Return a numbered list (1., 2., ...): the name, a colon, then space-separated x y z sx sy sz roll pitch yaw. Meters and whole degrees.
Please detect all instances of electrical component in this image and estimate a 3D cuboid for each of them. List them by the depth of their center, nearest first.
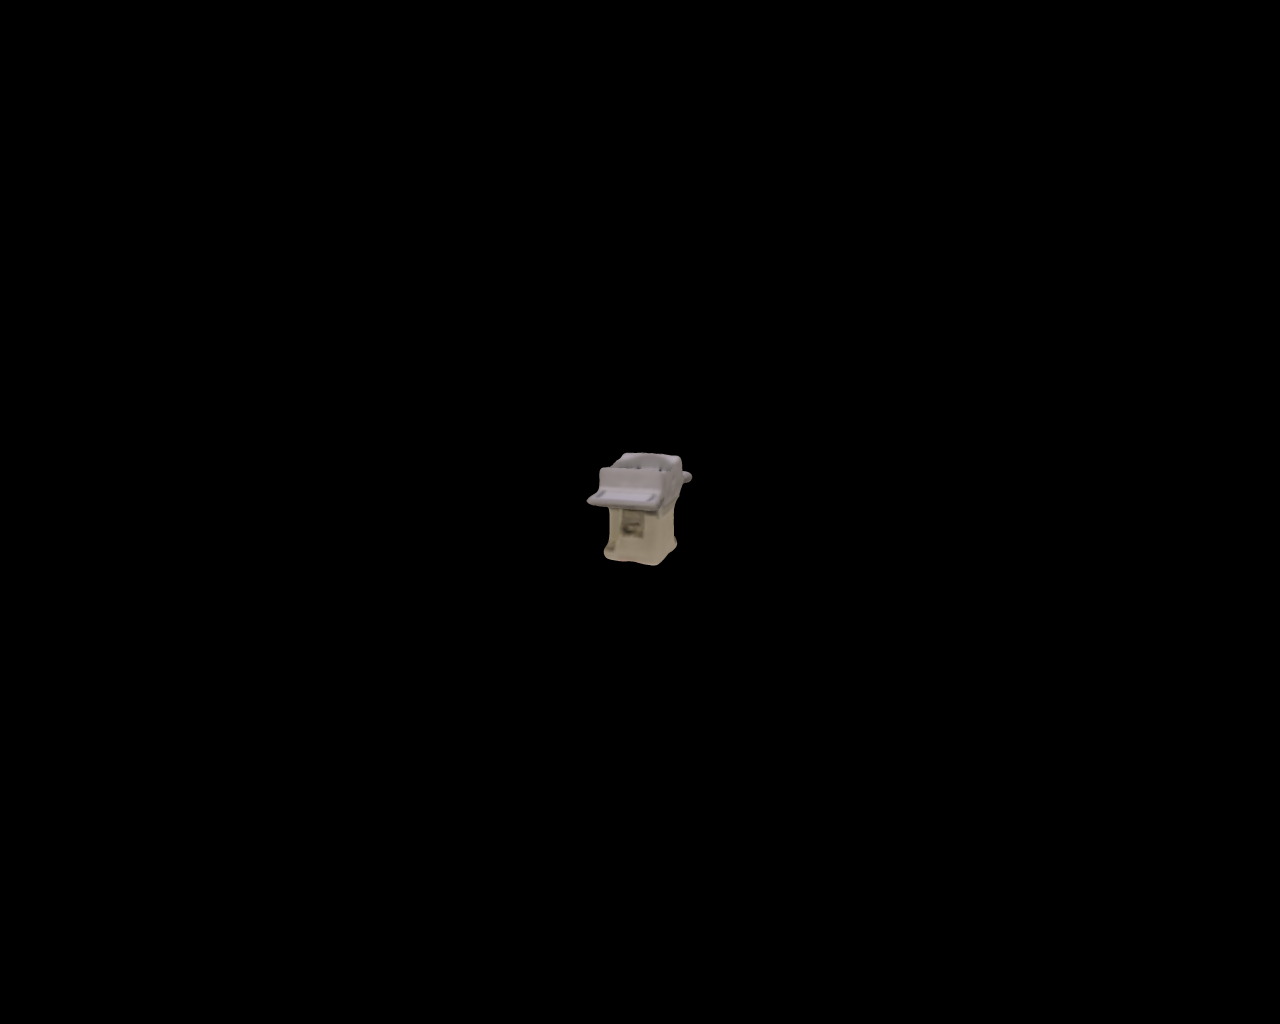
1. electrical component: 0.001 -0.003 0.650 0.042 0.063 0.081 6 17 19
